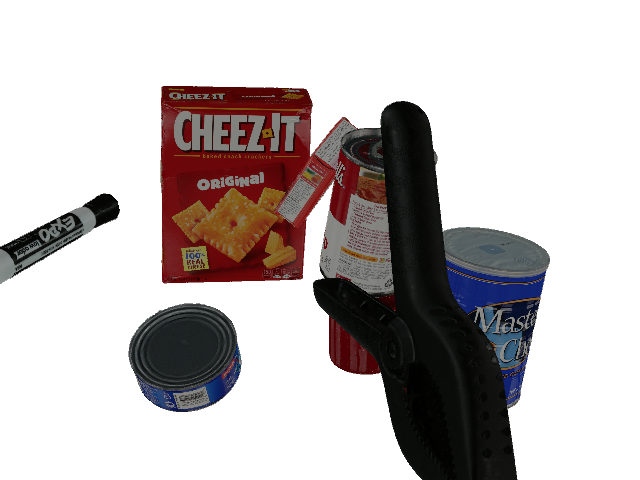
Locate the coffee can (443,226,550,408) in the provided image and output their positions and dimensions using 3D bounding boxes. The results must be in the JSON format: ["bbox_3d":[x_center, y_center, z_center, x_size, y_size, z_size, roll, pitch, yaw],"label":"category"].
[{"bbox_3d":[0.145,0.071,0.978,0.103,0.140,0.103,7,21,-3],"label":"coffee can"}]

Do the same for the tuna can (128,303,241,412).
[{"bbox_3d":[-0.106,0.093,0.844,0.086,0.086,0.034,0,-44,8],"label":"tuna can"}]

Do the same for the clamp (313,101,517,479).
[{"bbox_3d":[0.052,0.044,0.546,0.036,0.165,0.210,-6,46,-21],"label":"clamp"}]

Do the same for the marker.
[{"bbox_3d":[-0.163,-0.003,0.652,0.020,0.020,0.120,0,21,29],"label":"marker"}]

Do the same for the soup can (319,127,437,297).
[{"bbox_3d":[0.040,-0.020,0.756,0.068,0.102,0.068,8,30,-5],"label":"soup can"}]

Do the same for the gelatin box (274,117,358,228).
[{"bbox_3d":[0.000,-0.062,0.958,0.030,0.073,0.089,36,36,-1],"label":"gelatin box"}]

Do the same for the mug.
[{"bbox_3d":[0.062,0.098,1.214,0.117,0.081,0.093,-3,23,-8],"label":"mug"}]

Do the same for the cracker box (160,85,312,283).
[{"bbox_3d":[-0.097,-0.060,1.193,0.164,0.214,0.072,0,24,-9],"label":"cracker box"}]
